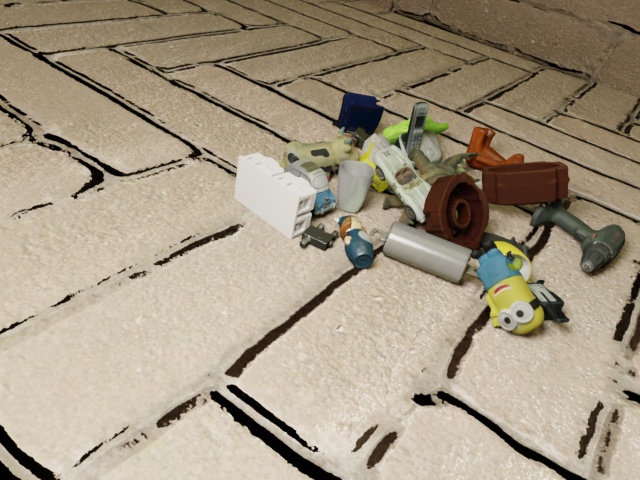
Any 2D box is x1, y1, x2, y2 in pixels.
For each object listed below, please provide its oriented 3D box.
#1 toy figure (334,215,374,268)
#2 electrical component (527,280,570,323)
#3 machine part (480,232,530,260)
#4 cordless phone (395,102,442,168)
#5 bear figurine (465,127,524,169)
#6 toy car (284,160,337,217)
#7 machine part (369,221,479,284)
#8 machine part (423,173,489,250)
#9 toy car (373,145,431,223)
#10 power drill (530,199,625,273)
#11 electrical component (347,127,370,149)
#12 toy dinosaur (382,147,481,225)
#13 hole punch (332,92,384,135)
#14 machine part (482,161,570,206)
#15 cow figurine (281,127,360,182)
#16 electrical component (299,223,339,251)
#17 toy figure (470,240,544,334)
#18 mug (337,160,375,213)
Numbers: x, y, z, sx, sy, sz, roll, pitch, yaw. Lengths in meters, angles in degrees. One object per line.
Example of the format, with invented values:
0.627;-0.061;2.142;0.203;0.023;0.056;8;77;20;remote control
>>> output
0.073;-0.005;1.115;0.058;0.064;0.155;-22;41;5;toy figure
0.434;0.130;1.049;0.075;0.047;0.119;-2;37;-20;electrical component
0.408;0.013;1.218;0.139;0.039;0.084;21;40;8;machine part
0.285;-0.296;1.491;0.146;0.184;0.089;-12;37;-32;cordless phone
0.519;-0.232;1.530;0.196;0.131;0.120;27;21;30;bear figurine
-0.036;-0.125;1.211;0.162;0.102;0.109;33;40;29;toy car
0.219;0.025;1.102;0.243;0.079;0.079;22;35;14;machine part
0.294;-0.055;1.163;0.179;0.179;0.056;-20;12;-39;machine part
0.195;-0.124;1.201;0.073;0.056;0.202;-29;72;-21;toy car
0.619;-0.017;1.296;0.232;0.085;0.208;-18;40;-37;power drill
0.112;-0.289;1.550;0.078;0.045;0.102;39;35;-12;electrical component
0.292;-0.138;1.346;0.199;0.105;0.471;29;46;9;toy dinosaur
0.120;-0.366;1.593;0.142;0.115;0.092;2;29;-18;hole punch
0.516;-0.144;1.364;0.201;0.087;0.201;-2;12;17;machine part
0.004;-0.209;1.322;0.195;0.127;0.086;-3;40;-18;cow figurine
-0.002;-0.003;1.117;0.063;0.021;0.094;26;36;17;electrical component
0.356;0.089;1.012;0.089;0.082;0.180;-6;59;-25;toy figure
0.073;-0.125;1.242;0.081;0.107;0.110;7;30;-11;mug
